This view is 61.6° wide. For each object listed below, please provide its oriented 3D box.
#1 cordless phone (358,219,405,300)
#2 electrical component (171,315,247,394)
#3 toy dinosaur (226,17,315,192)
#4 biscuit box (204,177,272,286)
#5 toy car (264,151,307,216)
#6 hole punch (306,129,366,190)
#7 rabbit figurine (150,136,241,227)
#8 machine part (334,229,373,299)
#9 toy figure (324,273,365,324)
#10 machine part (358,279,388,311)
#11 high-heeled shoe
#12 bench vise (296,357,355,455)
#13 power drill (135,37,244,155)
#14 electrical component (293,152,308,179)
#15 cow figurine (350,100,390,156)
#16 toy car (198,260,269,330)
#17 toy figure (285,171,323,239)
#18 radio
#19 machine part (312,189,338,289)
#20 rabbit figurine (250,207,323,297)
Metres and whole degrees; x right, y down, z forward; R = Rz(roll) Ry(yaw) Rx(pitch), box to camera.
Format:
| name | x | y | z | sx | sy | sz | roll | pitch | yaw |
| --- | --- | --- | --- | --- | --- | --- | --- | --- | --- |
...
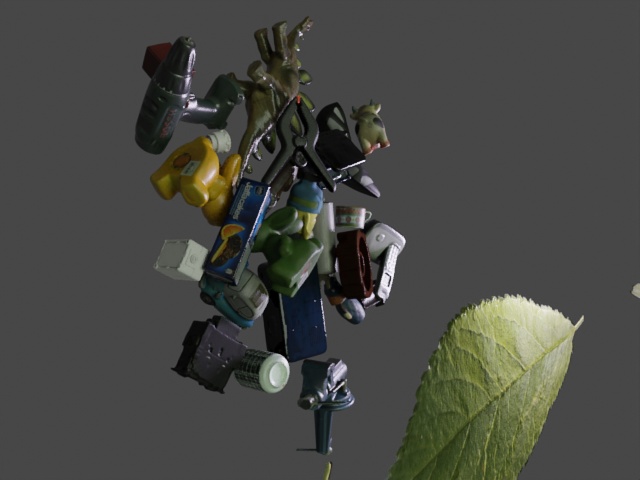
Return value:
| name | x | y | z | sx | sy | sz | roll | pitch | yaw |
| --- | --- | --- | --- | --- | --- | --- | --- | --- | --- |
| cordless phone | 0.146 | 0.053 | 1.406 | 0.146 | 0.089 | 0.184 | 31 | 63 | -41 |
| electrical component | -0.211 | 0.218 | 1.052 | 0.114 | 0.058 | 0.134 | 42 | 60 | -39 |
| toy dinosaur | -0.107 | -0.301 | 1.162 | 0.198 | 0.105 | 0.471 | 45 | 62 | -39 |
| biscuit box | -0.154 | -0.018 | 1.028 | 0.059 | 0.063 | 0.202 | 97 | 11 | -69 |
| toy car | -0.093 | -0.119 | 1.168 | 0.053 | 0.089 | 0.202 | 44 | 55 | -14 |
| hole punch | 0.025 | -0.186 | 1.245 | 0.142 | 0.092 | 0.116 | -26 | 71 | -35 |
| rabbit figurine | -0.222 | -0.104 | 1.042 | 0.173 | 0.122 | 0.162 | 61 | 38 | -43 |
| machine part | 0.084 | 0.061 | 1.293 | 0.179 | 0.056 | 0.179 | -9 | 90 | -75 |
| toy figure | 0.055 | 0.149 | 1.335 | 0.058 | 0.064 | 0.154 | -39 | 117 | 3 |
| machine part | 0.137 | 0.152 | 1.436 | 0.139 | 0.039 | 0.084 | -21 | 109 | -47 |
| high-heeled shoe | 0.081 | -0.223 | 1.347 | 0.248 | 0.086 | 0.145 | 35 | 80 | -21 |
| bench vise | 0.010 | 0.377 | 1.203 | 0.223 | 0.129 | 0.240 | -43 | 135 | -79 |
| power drill | -0.228 | -0.258 | 0.972 | 0.086 | 0.232 | 0.207 | 42 | 28 | 6 |
| electrical component | -0.030 | -0.173 | 1.274 | 0.078 | 0.045 | 0.102 | -20 | 102 | -44 |
| cow figurine | 0.126 | -0.291 | 1.382 | 0.195 | 0.086 | 0.127 | -64 | 136 | -74 |
| toy car | -0.159 | 0.109 | 1.082 | 0.109 | 0.103 | 0.161 | -53 | 122 | -33 |
| toy figure | -0.044 | -0.064 | 1.197 | 0.082 | 0.089 | 0.180 | -26 | 132 | -69 |
| radio | -0.062 | 0.152 | 1.203 | 0.131 | 0.073 | 0.229 | -10 | 94 | -45 |
| machine part | -0.003 | -0.004 | 1.270 | 0.079 | 0.079 | 0.243 | -7 | 93 | -46 |
| rabbit figurine | -0.091 | 0.007 | 1.087 | 0.159 | 0.170 | 0.121 | -56 | 168 | -11 |
